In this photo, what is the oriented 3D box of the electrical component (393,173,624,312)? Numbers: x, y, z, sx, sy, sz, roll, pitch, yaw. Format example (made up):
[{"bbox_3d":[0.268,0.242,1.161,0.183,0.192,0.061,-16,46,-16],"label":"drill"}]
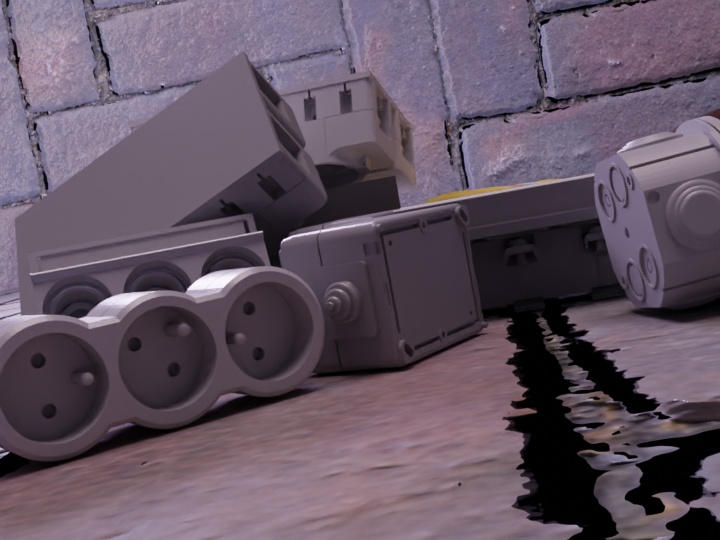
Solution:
[{"bbox_3d":[0.085,-0.012,0.573,0.121,0.063,0.079,-10,4,8],"label":"electrical component"}]

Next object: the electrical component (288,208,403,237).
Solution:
[{"bbox_3d":[0.000,0.000,0.630,0.061,0.061,0.096,-9,4,19],"label":"electrical component"}]

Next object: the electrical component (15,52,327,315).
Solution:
[{"bbox_3d":[-0.118,-0.033,0.659,0.186,0.060,0.105,-34,44,11],"label":"electrical component"}]

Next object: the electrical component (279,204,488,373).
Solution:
[{"bbox_3d":[0.006,0.009,0.484,0.061,0.061,0.096,-8,4,34],"label":"electrical component"}]

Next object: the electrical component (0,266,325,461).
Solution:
[{"bbox_3d":[-0.090,0.035,0.431,0.138,0.052,0.074,-14,5,-31],"label":"electrical component"}]

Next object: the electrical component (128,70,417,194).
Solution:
[{"bbox_3d":[-0.062,-0.079,0.792,0.186,0.060,0.105,-9,-17,17],"label":"electrical component"}]

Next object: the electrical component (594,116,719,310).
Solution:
[{"bbox_3d":[0.139,-0.022,0.465,0.051,0.080,0.080,-15,4,-4],"label":"electrical component"}]

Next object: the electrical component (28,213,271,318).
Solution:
[{"bbox_3d":[-0.110,0.021,0.583,0.121,0.078,0.063,-11,-18,-15],"label":"electrical component"}]
